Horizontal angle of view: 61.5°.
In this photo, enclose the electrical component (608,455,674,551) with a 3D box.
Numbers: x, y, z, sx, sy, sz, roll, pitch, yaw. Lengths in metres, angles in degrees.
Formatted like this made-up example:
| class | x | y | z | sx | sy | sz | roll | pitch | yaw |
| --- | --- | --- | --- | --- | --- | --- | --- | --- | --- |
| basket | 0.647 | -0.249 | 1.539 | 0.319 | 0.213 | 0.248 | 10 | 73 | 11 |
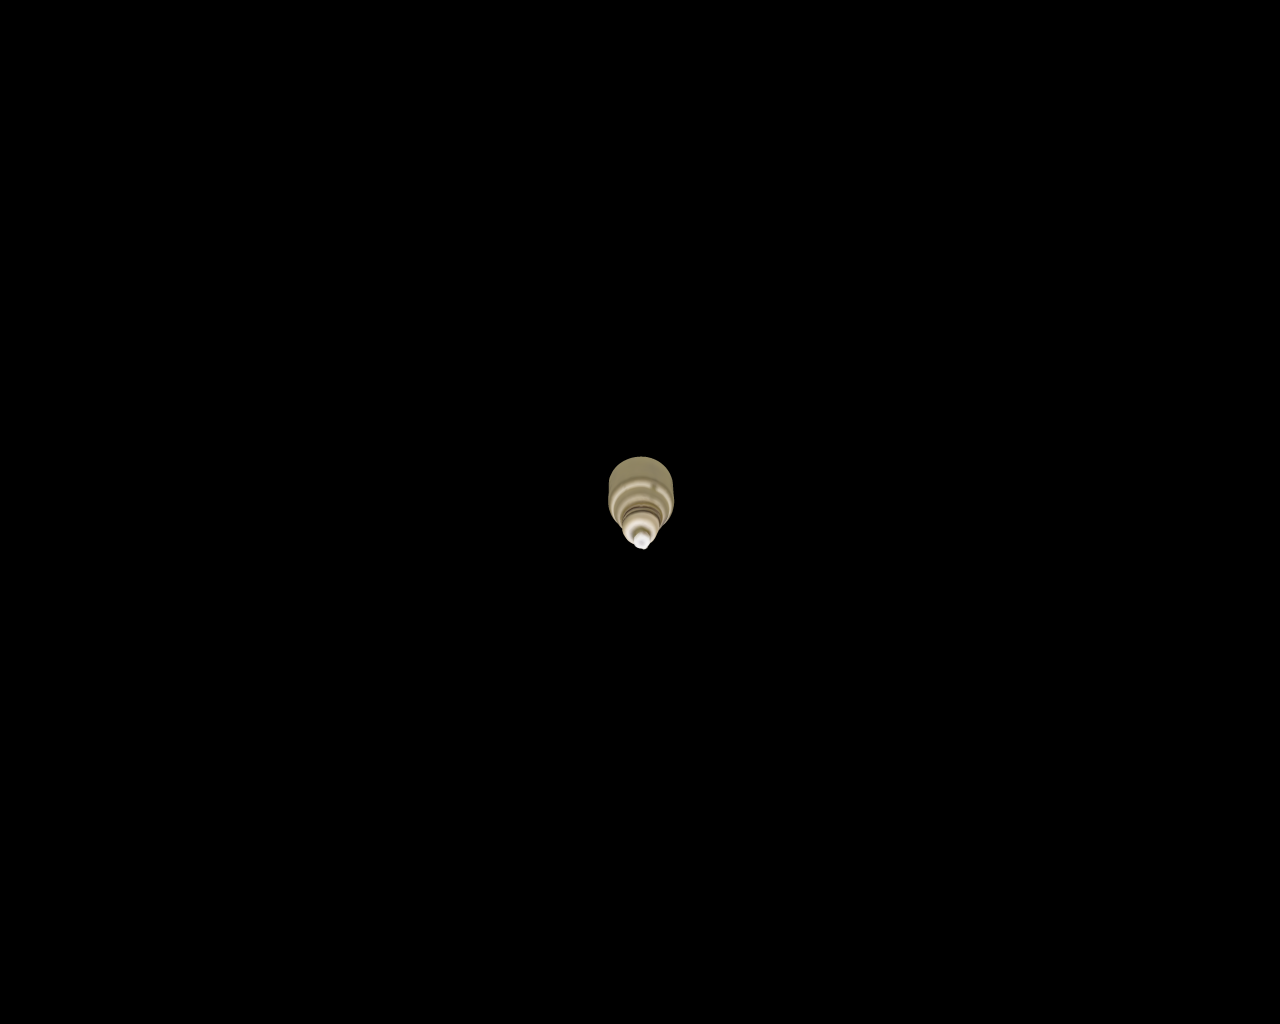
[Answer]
| class | x | y | z | sx | sy | sz | roll | pitch | yaw |
| --- | --- | --- | --- | --- | --- | --- | --- | --- | --- |
| electrical component | 0.001 | -0.003 | 0.650 | 0.040 | 0.040 | 0.078 | 0 | 31 | 0 |
